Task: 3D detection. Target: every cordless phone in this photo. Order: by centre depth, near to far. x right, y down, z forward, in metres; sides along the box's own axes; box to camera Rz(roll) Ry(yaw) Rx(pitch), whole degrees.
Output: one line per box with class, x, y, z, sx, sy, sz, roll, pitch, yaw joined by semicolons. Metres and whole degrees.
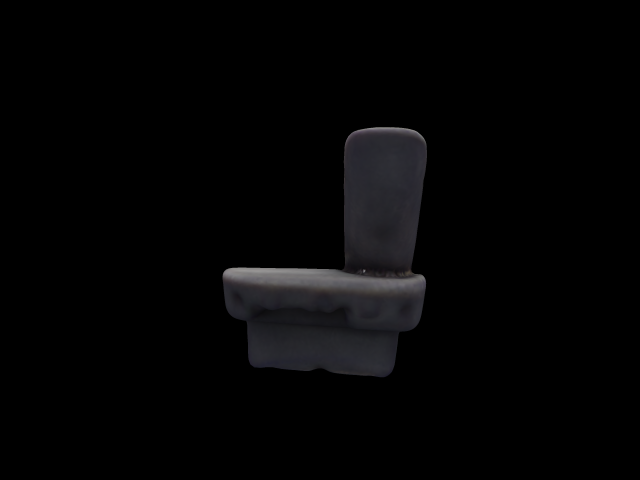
cordless phone;0.004;0.001;0.400;0.147;0.185;0.094;0;37;0
